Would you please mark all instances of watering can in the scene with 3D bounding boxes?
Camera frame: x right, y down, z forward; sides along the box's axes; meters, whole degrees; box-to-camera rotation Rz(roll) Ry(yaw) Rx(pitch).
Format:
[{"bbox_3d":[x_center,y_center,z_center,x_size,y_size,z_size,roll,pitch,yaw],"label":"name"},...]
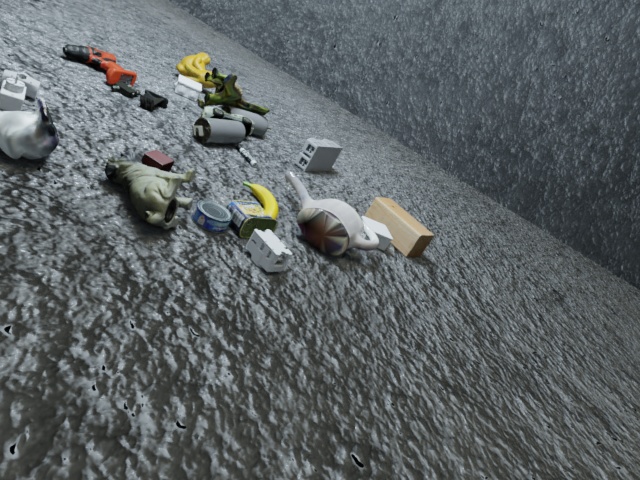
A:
[{"bbox_3d":[0.004,-0.070,1.398,0.349,0.102,0.227,35,24,11],"label":"watering can"}]

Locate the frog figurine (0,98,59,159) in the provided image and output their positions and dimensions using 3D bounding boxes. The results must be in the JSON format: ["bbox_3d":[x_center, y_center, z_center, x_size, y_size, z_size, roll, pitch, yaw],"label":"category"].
[{"bbox_3d":[-0.602,-0.207,1.000,0.160,0.120,0.140,-22,55,-18],"label":"frog figurine"}]

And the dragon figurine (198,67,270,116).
[{"bbox_3d":[-0.287,-0.506,1.828,0.242,0.122,0.412,14,1,-32],"label":"dragon figurine"}]
